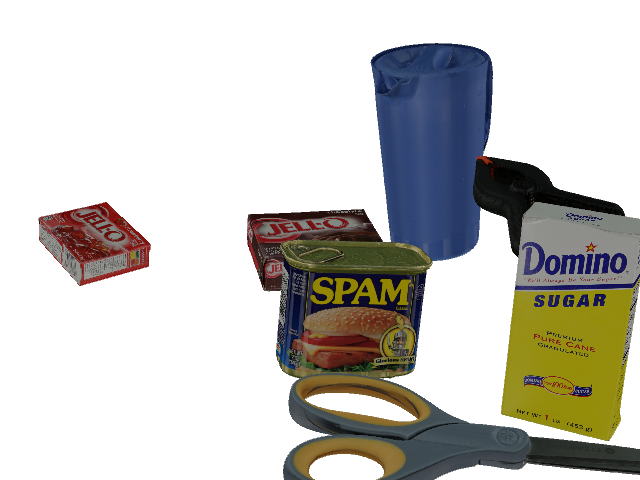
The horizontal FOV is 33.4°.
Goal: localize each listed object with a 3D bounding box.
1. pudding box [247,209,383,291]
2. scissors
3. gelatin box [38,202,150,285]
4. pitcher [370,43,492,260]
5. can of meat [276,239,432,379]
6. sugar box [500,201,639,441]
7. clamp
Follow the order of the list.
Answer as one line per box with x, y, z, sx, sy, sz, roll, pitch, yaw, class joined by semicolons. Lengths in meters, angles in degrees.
-0.004;0.007;0.952;0.113;0.039;0.090;-1;27;-13;pudding box
0.071;0.102;0.479;0.202;0.016;0.096;13;32;22;scissors
-0.214;0.001;1.006;0.073;0.030;0.089;-16;39;-35;gelatin box
0.139;-0.108;1.264;0.149;0.243;0.145;-4;25;1;pitcher
0.021;0.048;0.739;0.102;0.084;0.057;2;16;-13;can of meat
0.200;0.064;0.849;0.093;0.176;0.048;10;23;23;sugar box
0.215;-0.041;1.056;0.120;0.039;0.171;-8;34;-15;clamp
